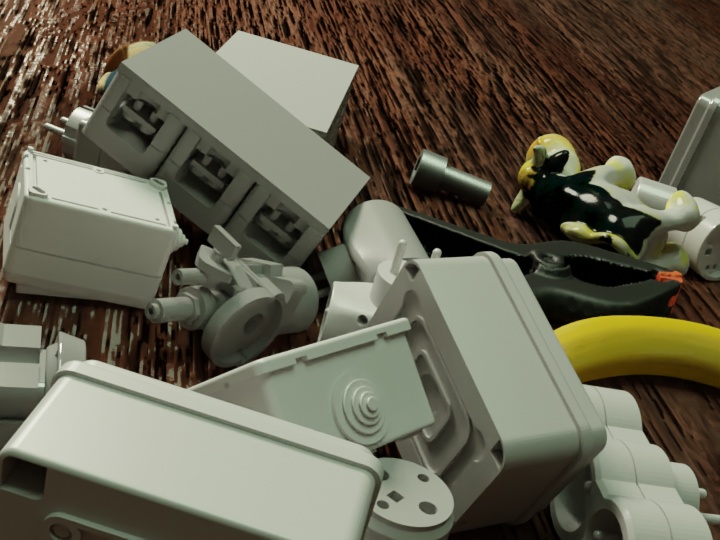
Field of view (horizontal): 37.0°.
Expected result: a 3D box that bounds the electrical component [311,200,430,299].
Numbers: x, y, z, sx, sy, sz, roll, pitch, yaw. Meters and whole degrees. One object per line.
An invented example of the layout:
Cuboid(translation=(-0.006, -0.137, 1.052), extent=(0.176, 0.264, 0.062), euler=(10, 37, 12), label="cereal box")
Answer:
Cuboid(translation=(0.000, 0.000, 0.639), extent=(0.079, 0.043, 0.077), euler=(-21, 31, -2), label="electrical component")

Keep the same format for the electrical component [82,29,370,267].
Cuboid(translation=(-0.081, -0.067, 0.655), extent=(0.150, 0.061, 0.089), euler=(39, 29, -3), label="electrical component")

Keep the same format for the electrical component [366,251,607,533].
Cuboid(translation=(0.054, 0.055, 0.499), extent=(0.057, 0.078, 0.113), euler=(-3, 53, -29), label="electrical component")

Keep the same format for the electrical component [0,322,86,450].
Cuboid(translation=(-0.145, 0.053, 0.444), extent=(0.057, 0.058, 0.078), euler=(5, 28, -17), label="electrical component")

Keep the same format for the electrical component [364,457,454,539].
Cuboid(translation=(0.010, 0.109, 0.425), extent=(0.045, 0.055, 0.045), euler=(13, 26, -6), label="electrical component")

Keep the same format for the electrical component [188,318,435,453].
Cuboid(translation=(-0.029, 0.062, 0.455), extent=(0.100, 0.100, 0.048), euler=(-13, 82, -46), label="electrical component")

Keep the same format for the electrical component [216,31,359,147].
Cuboid(translation=(-0.070, -0.121, 0.831), extent=(0.105, 0.060, 0.186), euler=(16, 26, 0), label="electrical component")

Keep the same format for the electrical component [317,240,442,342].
Cuboid(translation=(0.022, 0.021, 0.579), extent=(0.077, 0.079, 0.044), euler=(14, 26, -4), label="electrical component")

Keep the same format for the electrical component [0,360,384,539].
Cuboid(translation=(-0.059, 0.098, 0.346), extent=(0.109, 0.108, 0.056), euler=(17, 28, 2), label="electrical component")

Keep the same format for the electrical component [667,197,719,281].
Cuboid(translation=(0.273, -0.026, 0.850), extent=(0.055, 0.055, 0.047), euler=(1, 26, -29), label="electrical component")

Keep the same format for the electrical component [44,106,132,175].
Cuboid(translation=(-0.172, -0.085, 0.715), extent=(0.077, 0.047, 0.065), euler=(22, 26, 12), label="electrical component")

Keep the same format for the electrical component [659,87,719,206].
Cuboid(translation=(0.313, -0.099, 0.951), extent=(0.057, 0.113, 0.078), euler=(31, 29, 22), label="electrical component")

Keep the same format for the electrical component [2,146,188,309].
Cuboid(translation=(-0.143, -0.018, 0.589), extent=(0.096, 0.061, 0.061), euler=(13, 24, -24), label="electrical component")

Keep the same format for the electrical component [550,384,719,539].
Cuboid(translation=(0.133, 0.107, 0.503), extent=(0.074, 0.052, 0.138), euler=(10, 27, -13), label="electrical component")

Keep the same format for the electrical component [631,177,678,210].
Cuboid(translation=(0.258, -0.050, 0.903), extent=(0.078, 0.040, 0.040), euler=(19, 26, 5), label="electrical component")
